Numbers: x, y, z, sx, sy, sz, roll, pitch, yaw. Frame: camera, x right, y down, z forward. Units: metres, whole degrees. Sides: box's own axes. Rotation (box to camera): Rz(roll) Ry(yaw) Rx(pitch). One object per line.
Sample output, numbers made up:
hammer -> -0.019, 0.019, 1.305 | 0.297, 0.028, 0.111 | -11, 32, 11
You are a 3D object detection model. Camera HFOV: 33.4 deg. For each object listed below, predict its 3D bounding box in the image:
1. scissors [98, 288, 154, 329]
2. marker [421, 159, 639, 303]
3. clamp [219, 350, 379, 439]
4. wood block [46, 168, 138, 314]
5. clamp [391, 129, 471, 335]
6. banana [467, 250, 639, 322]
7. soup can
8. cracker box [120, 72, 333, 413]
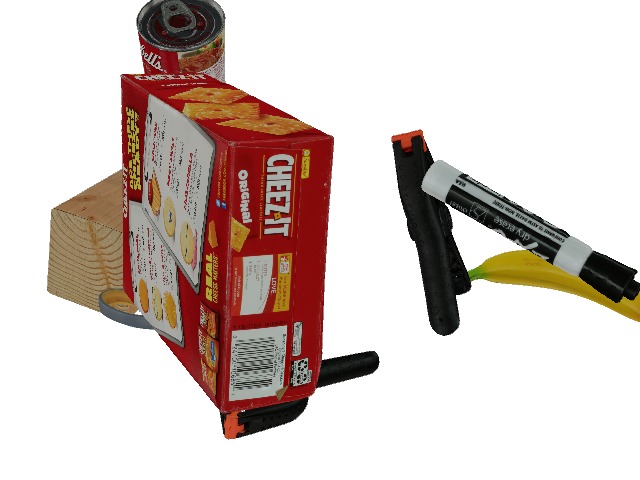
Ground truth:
scissors -> -0.086, 0.064, 0.889 | 0.202, 0.016, 0.096 | 12, 25, 15
marker -> 0.106, -0.004, 0.538 | 0.121, 0.020, 0.020 | 32, 12, 20
clamp -> -0.036, 0.146, 1.121 | 0.165, 0.036, 0.209 | 12, 26, 13
wood block -> -0.171, -0.014, 1.055 | 0.090, 0.091, 0.205 | 19, 27, 15
clamp -> 0.094, -0.005, 0.910 | 0.039, 0.171, 0.120 | -17, 20, 12
banana -> 0.242, 0.043, 1.054 | 0.198, 0.037, 0.069 | 10, 46, 26
soup can -> -0.107, -0.138, 0.854 | 0.068, 0.068, 0.102 | 0, -38, -1
cracker box -> -0.068, -0.011, 0.690 | 0.072, 0.164, 0.214 | -5, 20, -25
